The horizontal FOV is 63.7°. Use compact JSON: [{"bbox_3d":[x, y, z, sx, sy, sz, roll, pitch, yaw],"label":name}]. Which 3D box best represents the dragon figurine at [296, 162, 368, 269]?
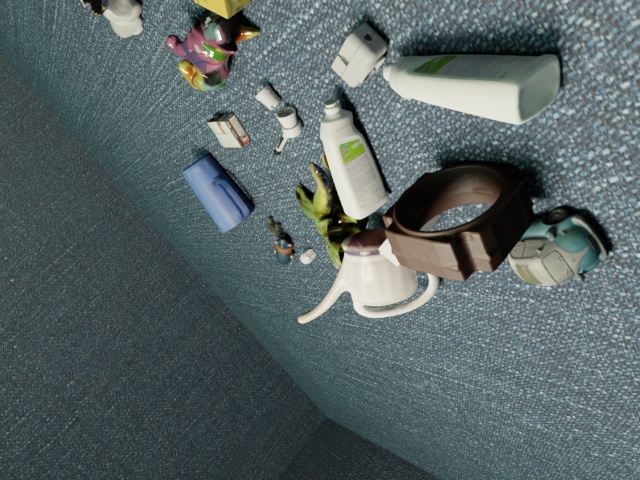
[{"bbox_3d":[0.004,-0.065,1.297,0.245,0.123,0.402,30,153,48],"label":"dragon figurine"}]

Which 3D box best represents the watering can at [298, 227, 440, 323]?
[{"bbox_3d":[0.100,0.088,1.192,0.106,0.347,0.221,-89,-13,-69],"label":"watering can"}]

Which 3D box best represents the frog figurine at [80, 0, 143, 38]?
[{"bbox_3d":[-0.497,-0.580,1.295,0.138,0.122,0.159,19,-177,30],"label":"frog figurine"}]
